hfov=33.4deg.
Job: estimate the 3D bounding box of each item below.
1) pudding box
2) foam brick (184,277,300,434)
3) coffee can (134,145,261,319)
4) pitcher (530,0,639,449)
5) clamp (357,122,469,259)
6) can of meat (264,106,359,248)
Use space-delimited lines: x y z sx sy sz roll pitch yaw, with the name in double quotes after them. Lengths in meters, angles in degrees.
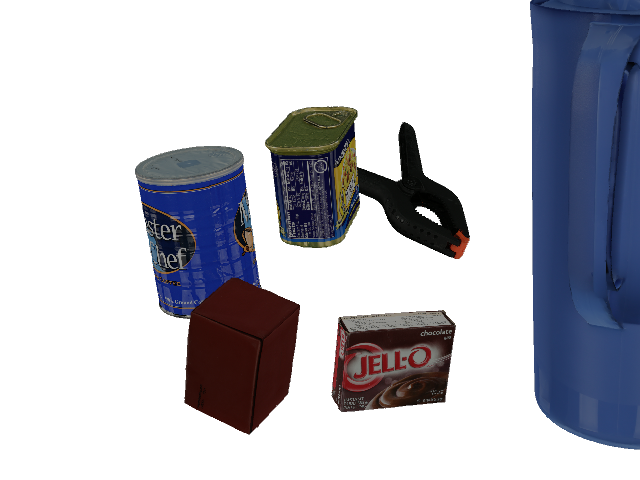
0.070 0.117 1.043 0.113 0.090 0.039 -4 28 -17 "pudding box"
-0.051 0.073 0.686 0.053 0.078 0.051 22 35 20 "foam brick"
-0.116 -0.009 1.025 0.103 0.140 0.103 -6 21 2 "coffee can"
0.171 -0.012 0.574 0.149 0.243 0.145 -5 18 -14 "pitcher"
0.091 -0.055 1.246 0.164 0.036 0.210 -15 52 -28 "clamp"
-0.003 -0.051 0.846 0.057 0.084 0.102 1 24 15 "can of meat"
